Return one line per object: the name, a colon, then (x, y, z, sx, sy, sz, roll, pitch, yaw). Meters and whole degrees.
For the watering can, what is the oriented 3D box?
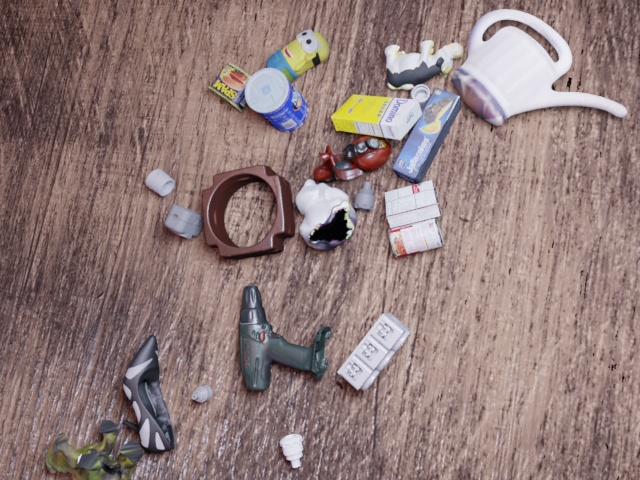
watering can: (0.418, -0.318, 1.044, 0.223, 0.103, 0.352, -40, 72, 8)

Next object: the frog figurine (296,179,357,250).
frog figurine: (0.003, -0.058, 1.145, 0.136, 0.121, 0.162, -58, 35, 11)

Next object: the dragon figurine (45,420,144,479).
dragon figurine: (-0.500, 0.570, 1.181, 0.414, 0.123, 0.239, 30, 115, 24)
